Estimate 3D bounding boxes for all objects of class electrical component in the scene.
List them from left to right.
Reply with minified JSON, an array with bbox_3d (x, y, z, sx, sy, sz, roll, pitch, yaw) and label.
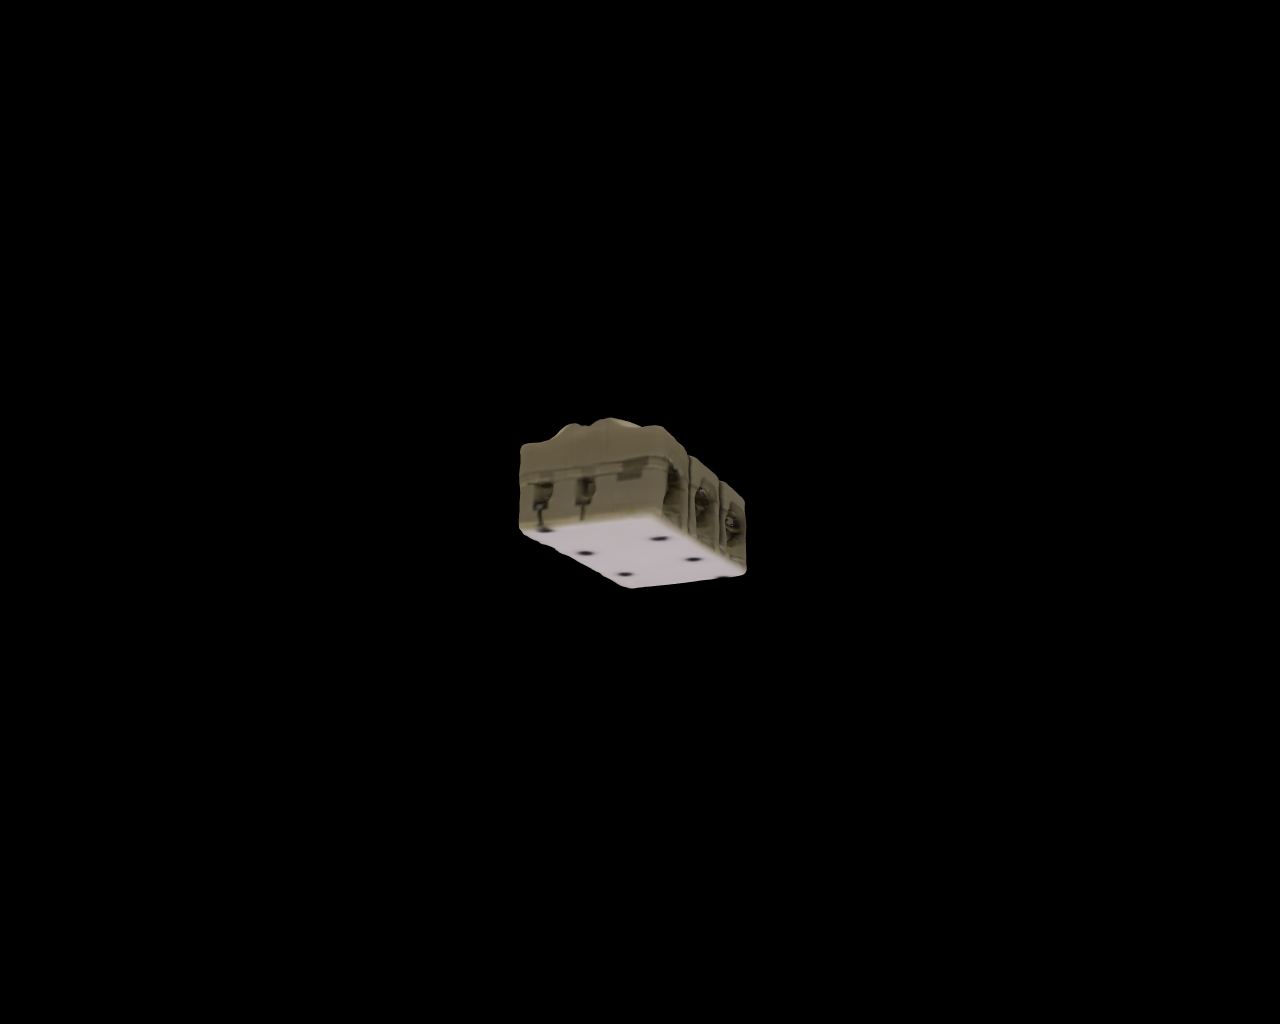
[{"bbox_3d":[0.001,-0.003,0.650,0.089,0.062,0.150,-8,-20,22],"label":"electrical component"}]
